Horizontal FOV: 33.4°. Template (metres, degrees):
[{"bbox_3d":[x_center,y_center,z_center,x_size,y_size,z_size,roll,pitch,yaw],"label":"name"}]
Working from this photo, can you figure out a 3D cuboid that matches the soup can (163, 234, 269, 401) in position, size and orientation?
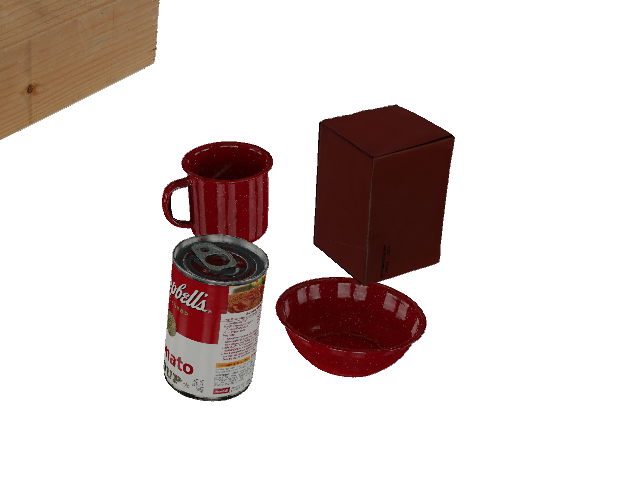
[{"bbox_3d":[-0.076,0.055,0.769,0.068,0.102,0.068,7,28,-4],"label":"soup can"}]

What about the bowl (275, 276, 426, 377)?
[{"bbox_3d":[0.031,0.100,1.147,0.162,0.055,0.162,4,25,-2],"label":"bowl"}]

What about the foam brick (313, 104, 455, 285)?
[{"bbox_3d":[0.032,-0.025,0.565,0.052,0.078,0.051,-15,36,-29],"label":"foam brick"}]

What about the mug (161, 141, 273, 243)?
[{"bbox_3d":[-0.106,-0.043,1.096,0.117,0.081,0.093,-14,34,-23],"label":"mug"}]

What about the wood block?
[{"bbox_3d":[-0.241,-0.171,0.916,0.090,0.091,0.205,30,43,21],"label":"wood block"}]
